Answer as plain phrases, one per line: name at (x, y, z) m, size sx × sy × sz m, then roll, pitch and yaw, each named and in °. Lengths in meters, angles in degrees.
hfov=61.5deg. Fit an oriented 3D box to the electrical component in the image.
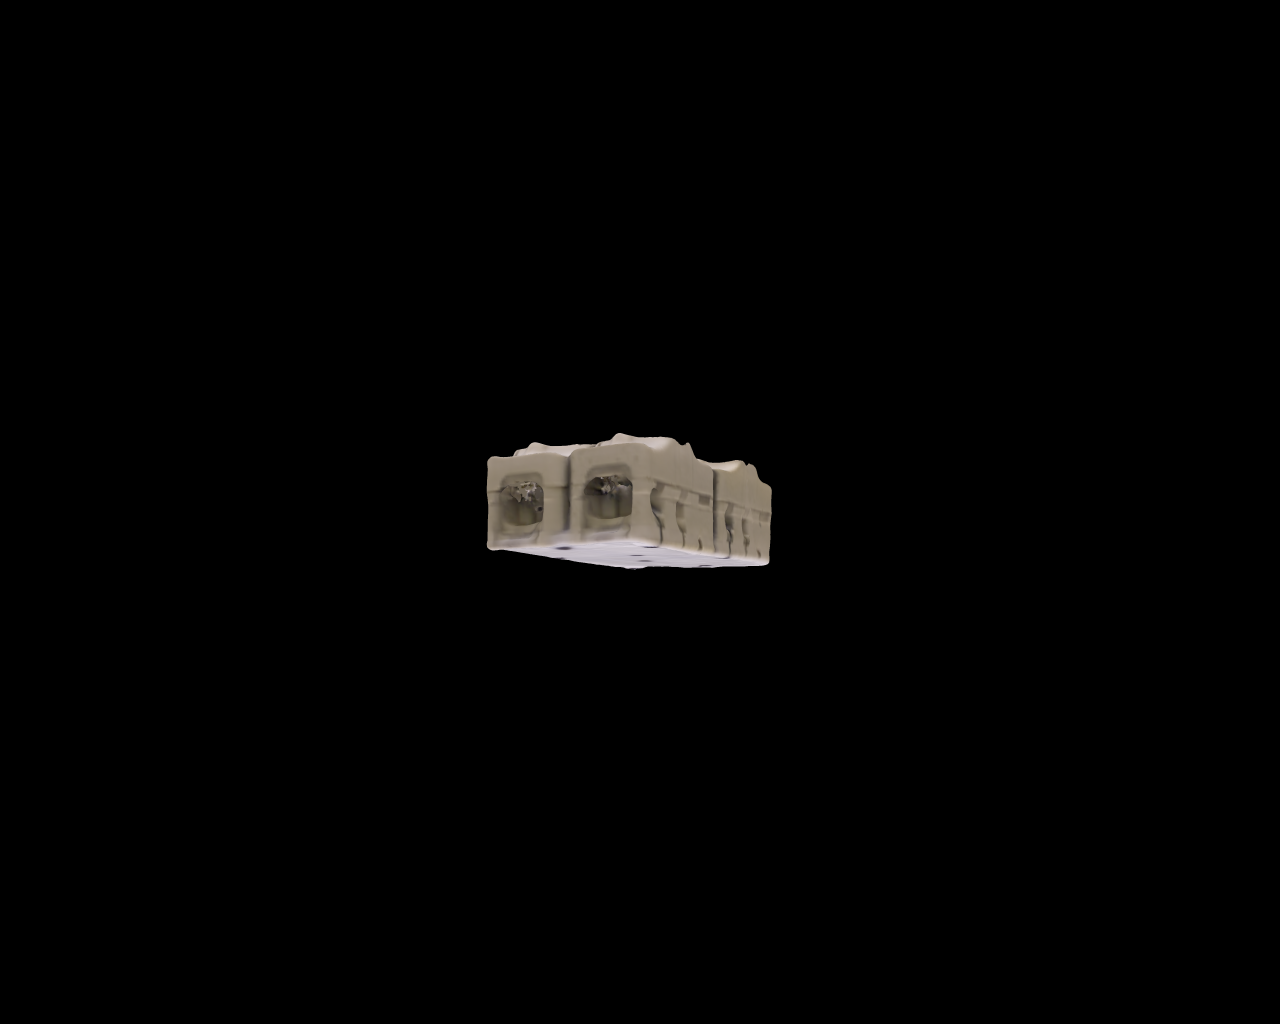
electrical component at (0.001, -0.003, 0.650) m, size 0.105 × 0.060 × 0.186 m, roll -4°, pitch -8°, yaw 28°
